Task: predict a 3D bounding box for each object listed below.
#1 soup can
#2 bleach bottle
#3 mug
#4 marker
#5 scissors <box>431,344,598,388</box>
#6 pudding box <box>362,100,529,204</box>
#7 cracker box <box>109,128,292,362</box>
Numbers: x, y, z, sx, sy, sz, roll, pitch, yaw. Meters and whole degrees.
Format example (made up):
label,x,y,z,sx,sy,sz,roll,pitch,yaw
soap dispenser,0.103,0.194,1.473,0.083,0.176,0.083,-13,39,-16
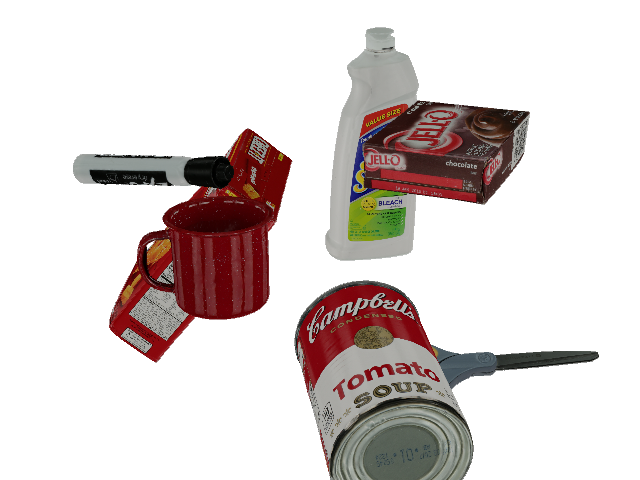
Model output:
label,x,y,z,sx,sy,sz,roll,pitch,yaw
soup can,0.028,0.074,0.518,0.068,0.068,0.102,0,29,-11
bleach bottle,0.055,-0.105,1.165,0.102,0.251,0.068,-5,25,-8
mug,-0.097,0.016,0.906,0.117,0.081,0.093,-4,22,-9
marker,-0.101,-0.042,0.638,0.121,0.020,0.020,4,2,36
scissors,0.123,0.111,0.855,0.202,0.016,0.096,5,35,7
pudding box,0.092,-0.066,0.765,0.090,0.039,0.113,10,25,23
cracker box,-0.126,0.001,1.126,0.072,0.214,0.164,36,23,-13
